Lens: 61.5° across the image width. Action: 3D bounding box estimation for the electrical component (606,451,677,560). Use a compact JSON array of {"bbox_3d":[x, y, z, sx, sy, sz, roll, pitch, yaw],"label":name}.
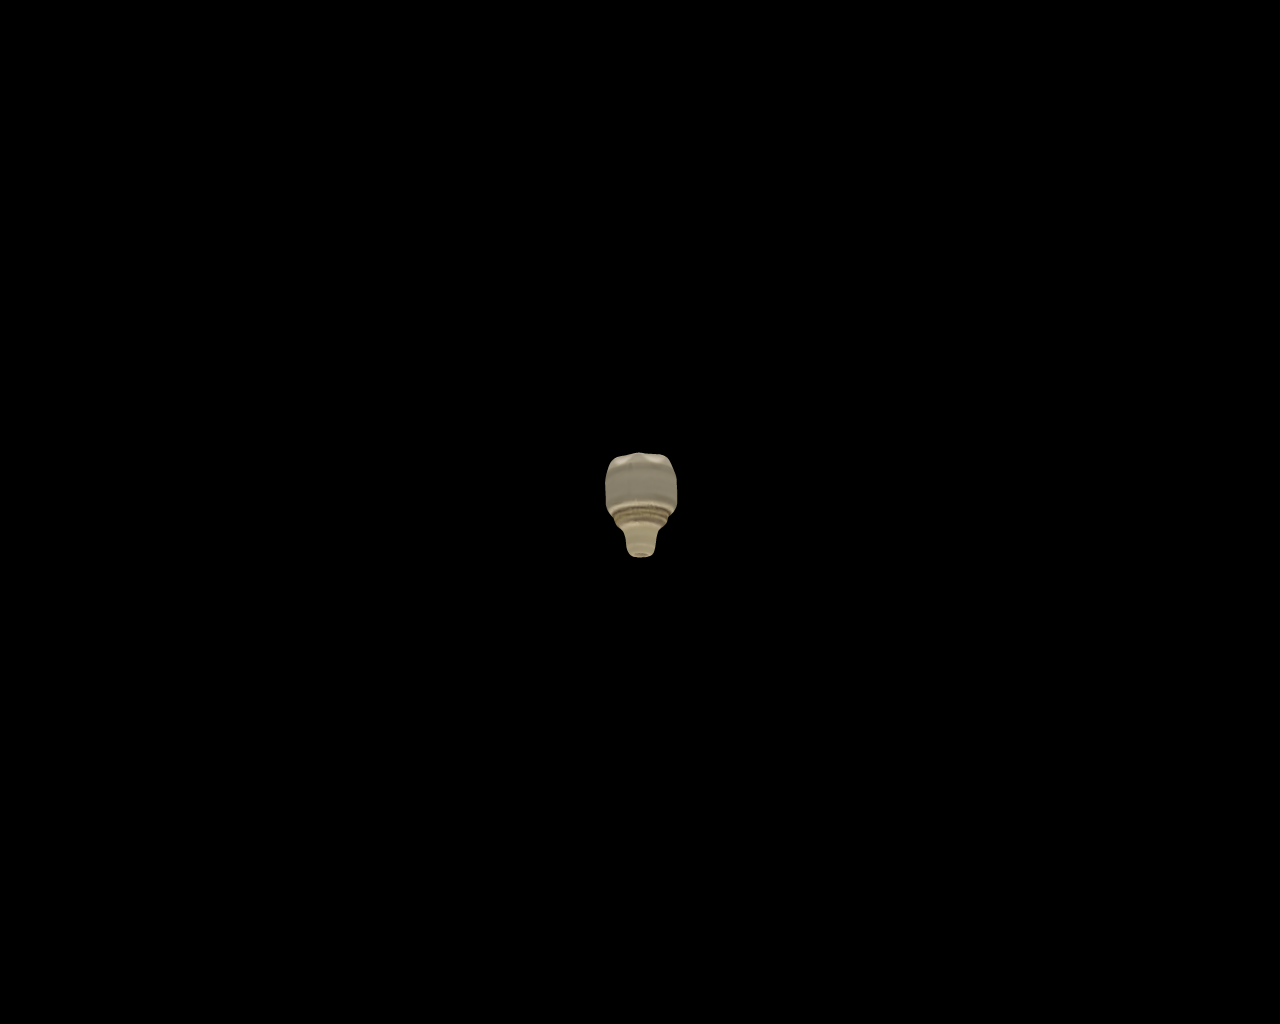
[{"bbox_3d":[0.001,-0.003,0.650,0.043,0.062,0.043,0,-18,0],"label":"electrical component"}]
